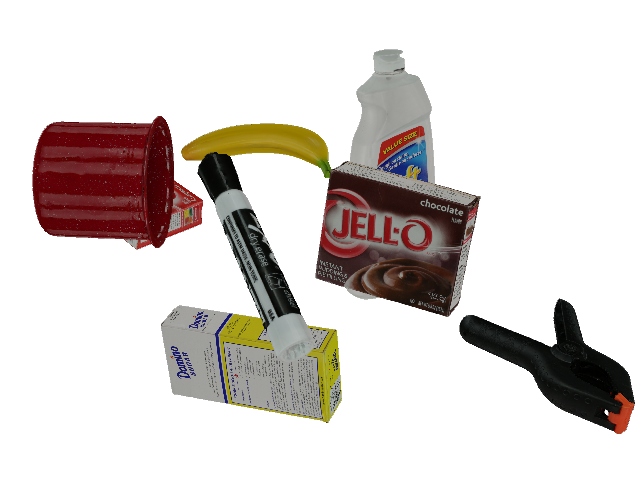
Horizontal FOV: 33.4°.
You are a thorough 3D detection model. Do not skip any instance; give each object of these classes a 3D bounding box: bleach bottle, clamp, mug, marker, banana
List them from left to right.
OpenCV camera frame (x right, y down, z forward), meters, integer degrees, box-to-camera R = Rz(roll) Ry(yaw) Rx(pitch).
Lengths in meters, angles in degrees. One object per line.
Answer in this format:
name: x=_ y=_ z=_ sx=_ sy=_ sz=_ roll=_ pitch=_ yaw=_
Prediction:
mug: x=-0.152 y=-0.044 z=0.767 sx=0.081 sy=0.093 sz=0.117 roll=2 pitch=7 yaw=4
marker: x=-0.034 y=0.004 z=0.518 sx=0.020 sy=0.121 sz=0.020 roll=-19 pitch=-31 yaw=-12
banana: x=-0.072 y=-0.118 z=1.320 sx=0.198 sy=0.037 sz=0.069 roll=6 pitch=39 yaw=16
bleach bottle: x=0.068 y=-0.070 z=1.104 sx=0.102 sy=0.251 sz=0.068 roll=-10 pitch=22 yaw=-16
clamp: x=0.216 y=0.102 z=0.926 sx=0.120 sy=0.039 sz=0.172 roll=-19 pitch=39 yaw=-29

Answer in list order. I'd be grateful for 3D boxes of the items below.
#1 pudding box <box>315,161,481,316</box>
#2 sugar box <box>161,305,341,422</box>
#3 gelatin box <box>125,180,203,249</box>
pudding box: x=0.057 y=-0.003 z=0.807 sx=0.114 sy=0.090 sz=0.039 roll=15 pitch=24 yaw=17
sugar box: x=-0.069 y=0.123 z=1.077 sx=0.176 sy=0.093 sz=0.048 roll=9 pitch=34 yaw=20
gelatin box: x=-0.162 y=-0.034 z=0.970 sx=0.073 sy=0.030 sz=0.089 roll=-23 pitch=44 yaw=-37
